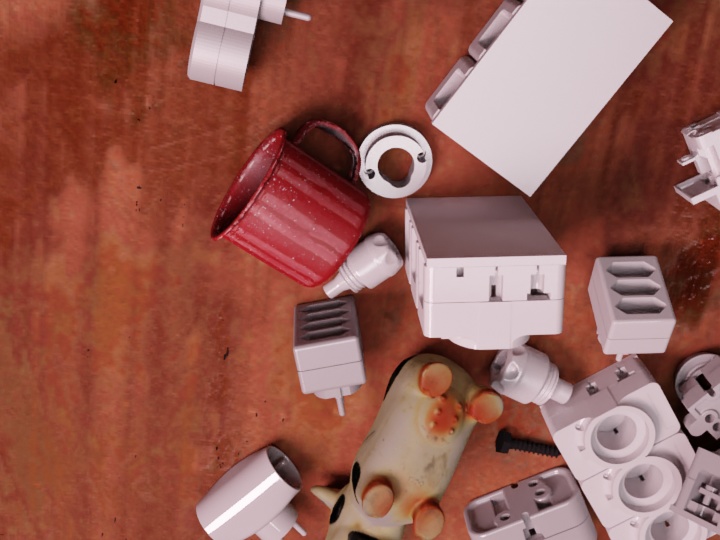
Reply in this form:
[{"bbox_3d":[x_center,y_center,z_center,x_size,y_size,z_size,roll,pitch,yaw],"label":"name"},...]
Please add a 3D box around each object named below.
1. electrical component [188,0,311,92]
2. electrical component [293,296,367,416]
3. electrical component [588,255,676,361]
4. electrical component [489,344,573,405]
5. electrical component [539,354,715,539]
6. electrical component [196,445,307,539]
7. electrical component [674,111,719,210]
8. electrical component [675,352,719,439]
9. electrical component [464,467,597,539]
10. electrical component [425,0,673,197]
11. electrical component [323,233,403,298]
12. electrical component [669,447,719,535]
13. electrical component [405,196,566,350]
[{"bbox_3d":[-0.067,-0.188,0.726,0.074,0.052,0.138,12,109,-7],"label":"electrical component"},{"bbox_3d":[-0.020,0.071,0.804,0.047,0.083,0.075,-10,110,1],"label":"electrical component"},{"bbox_3d":[0.202,0.038,0.818,0.047,0.065,0.076,-1,138,-2],"label":"electrical component"},{"bbox_3d":[0.135,0.084,0.838,0.062,0.043,0.043,25,106,-12],"label":"electrical component"},{"bbox_3d":[0.220,0.157,0.859,0.089,0.061,0.150,-29,108,7],"label":"electrical component"},{"bbox_3d":[-0.077,0.193,0.866,0.077,0.043,0.079,-40,106,11],"label":"electrical component"},{"bbox_3d":[0.270,-0.083,0.786,0.081,0.042,0.063,-25,107,5],"label":"electrical component"},{"bbox_3d":[0.276,0.094,0.842,0.066,0.055,0.048,-43,106,12],"label":"electrical component"},{"bbox_3d":[0.140,0.211,0.878,0.095,0.053,0.059,-23,109,5],"label":"electrical component"},{"bbox_3d":[0.126,-0.142,0.747,0.089,0.061,0.150,35,104,-14],"label":"electrical component"},{"bbox_3d":[0.000,0.000,0.806,0.061,0.035,0.035,-35,108,11],"label":"electrical component"},{"bbox_3d":[0.335,0.189,0.811,0.186,0.105,0.060,23,89,-41],"label":"electrical component"},{"bbox_3d":[0.082,-0.002,0.748,0.089,0.150,0.061,-1,108,-2],"label":"electrical component"}]
